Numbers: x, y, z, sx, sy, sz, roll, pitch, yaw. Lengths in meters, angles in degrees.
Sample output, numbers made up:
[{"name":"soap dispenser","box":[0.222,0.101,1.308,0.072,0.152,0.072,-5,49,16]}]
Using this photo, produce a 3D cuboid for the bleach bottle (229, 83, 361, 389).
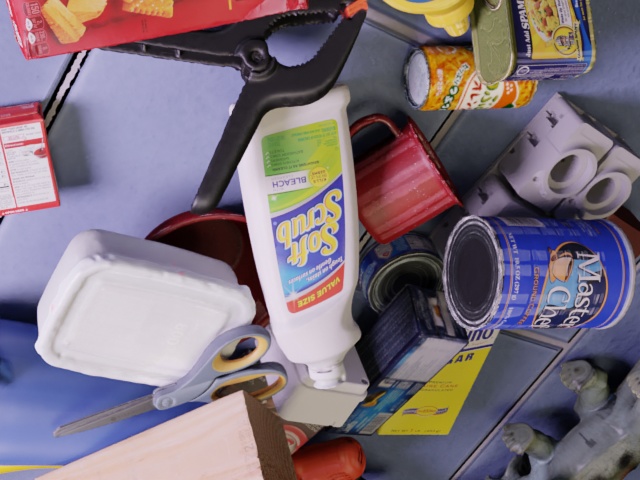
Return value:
[{"name":"bleach bottle","box":[-0.006,0.001,0.896,0.102,0.068,0.251,-13,102,-11]}]

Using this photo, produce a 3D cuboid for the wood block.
[{"name":"wood block","box":[-0.131,0.219,0.925,0.206,0.090,0.090,-24,147,11]}]

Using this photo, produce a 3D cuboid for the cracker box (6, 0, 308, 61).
[{"name":"cracker box","box":[-0.119,-0.225,0.736,0.213,0.072,0.164,-13,131,-12]}]

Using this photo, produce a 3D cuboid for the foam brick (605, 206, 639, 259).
[{"name":"foam brick","box":[0.289,-0.010,1.086,0.078,0.051,0.053,26,116,-35]}]

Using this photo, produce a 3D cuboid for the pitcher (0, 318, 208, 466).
[{"name":"pitcher","box":[-0.232,0.146,0.972,0.242,0.149,0.145,12,107,-33]}]

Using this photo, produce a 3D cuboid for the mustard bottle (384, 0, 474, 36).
[{"name":"mustard bottle","box":[0.074,-0.232,0.815,0.096,0.058,0.191,-30,133,5]}]

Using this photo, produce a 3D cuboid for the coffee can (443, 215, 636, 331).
[{"name":"coffee can","box":[0.197,0.030,0.965,0.140,0.103,0.103,1,127,-22]}]

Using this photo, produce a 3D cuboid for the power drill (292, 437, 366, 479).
[{"name":"power drill","box":[-0.004,0.290,1.199,0.185,0.057,0.187,-19,141,23]}]

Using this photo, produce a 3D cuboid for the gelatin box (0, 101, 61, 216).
[{"name":"gelatin box","box":[-0.250,-0.063,0.847,0.073,0.030,0.089,-11,130,-12]}]

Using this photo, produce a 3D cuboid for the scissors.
[{"name":"scissors","box":[-0.121,0.117,0.893,0.201,0.016,0.096,-5,129,-19]}]

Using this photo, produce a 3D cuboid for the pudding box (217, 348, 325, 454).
[{"name":"pudding box","box":[-0.062,0.176,1.092,0.113,0.039,0.090,41,106,-20]}]

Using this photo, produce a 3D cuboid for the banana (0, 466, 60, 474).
[{"name":"banana","box":[-0.296,0.217,1.058,0.197,0.037,0.070,-7,148,-14]}]

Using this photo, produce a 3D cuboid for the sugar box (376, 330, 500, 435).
[{"name":"sugar box","box":[0.123,0.134,1.144,0.093,0.048,0.176,3,127,-24]}]

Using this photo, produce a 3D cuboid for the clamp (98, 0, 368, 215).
[{"name":"clamp","box":[-0.060,-0.140,0.822,0.210,0.164,0.036,-37,177,-13]}]

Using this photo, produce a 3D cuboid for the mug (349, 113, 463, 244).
[{"name":"mug","box":[0.062,-0.058,0.939,0.081,0.093,0.117,-31,117,11]}]

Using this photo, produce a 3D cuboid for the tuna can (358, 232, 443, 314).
[{"name":"tuna can","box":[0.081,0.035,1.054,0.086,0.034,0.086,-11,131,-13]}]

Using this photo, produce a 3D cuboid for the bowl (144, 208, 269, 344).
[{"name":"bowl","box":[-0.106,0.027,0.959,0.162,0.055,0.162,-11,131,-13]}]

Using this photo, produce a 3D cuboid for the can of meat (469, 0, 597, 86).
[{"name":"can of meat","box":[0.173,-0.180,0.873,0.083,0.058,0.102,-5,87,-21]}]
